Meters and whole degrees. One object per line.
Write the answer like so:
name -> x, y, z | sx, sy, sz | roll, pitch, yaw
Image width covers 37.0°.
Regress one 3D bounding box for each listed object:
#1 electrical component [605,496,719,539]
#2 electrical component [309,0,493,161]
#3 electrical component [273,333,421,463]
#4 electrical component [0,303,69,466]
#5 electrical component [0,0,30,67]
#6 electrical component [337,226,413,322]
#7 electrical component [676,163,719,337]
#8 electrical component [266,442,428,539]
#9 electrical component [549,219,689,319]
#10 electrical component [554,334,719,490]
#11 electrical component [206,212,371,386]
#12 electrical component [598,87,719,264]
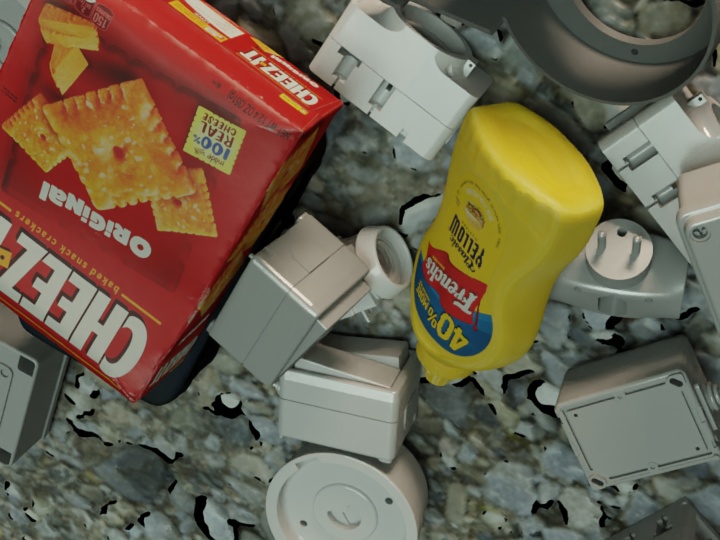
electrical component -> 0.223, 0.239, 0.703 | 0.089, 0.061, 0.150 | -39, 96, 29
electrical component -> 0.027, -0.117, 0.623 | 0.089, 0.050, 0.055 | 38, 119, 1
electrical component -> -0.013, 0.078, 0.715 | 0.096, 0.061, 0.061 | 11, 116, 15
electrical component -> -0.283, 0.074, 0.812 | 0.109, 0.056, 0.108 | 27, 119, 7
electrical component -> -0.224, -0.143, 0.694 | 0.108, 0.060, 0.108 | 7, 115, 16
electrical component -> 0.000, 0.000, 0.687 | 0.055, 0.048, 0.066 | -21, 105, 33
electrical component -> 0.228, -0.008, 0.540 | 0.109, 0.056, 0.108 | -17, 116, 23
electrical component -> -0.004, 0.158, 0.748 | 0.108, 0.060, 0.108 | 7, 115, 16
electrical component -> 0.149, -0.005, 0.618 | 0.077, 0.079, 0.043 | 9, 72, 16
electrical component -> 0.176, 0.082, 0.652 | 0.096, 0.061, 0.061 | -21, 104, 26
electrical component -> -0.044, 0.025, 0.659 | 0.061, 0.062, 0.096 | 41, 133, 7
electrical component -> 0.184, -0.057, 0.594 | 0.056, 0.050, 0.089 | -36, 97, 29
